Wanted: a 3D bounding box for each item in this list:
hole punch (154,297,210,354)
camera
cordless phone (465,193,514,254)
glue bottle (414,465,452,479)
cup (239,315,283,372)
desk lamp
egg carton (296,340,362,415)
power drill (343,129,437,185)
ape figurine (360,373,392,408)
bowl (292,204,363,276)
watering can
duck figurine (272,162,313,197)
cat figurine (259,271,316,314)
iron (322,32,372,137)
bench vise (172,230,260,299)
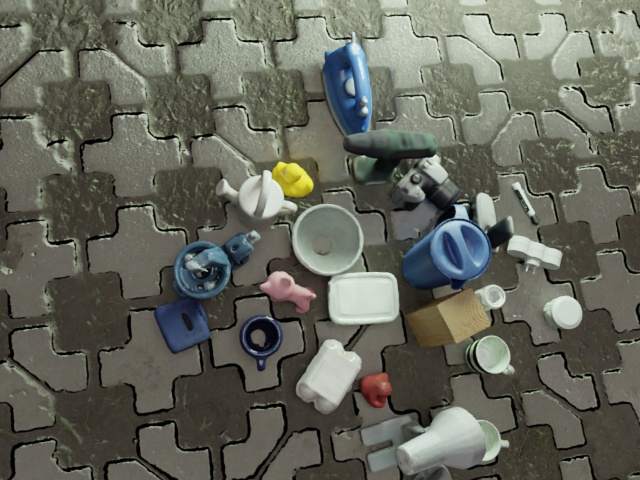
[{"bbox_3d":[-0.291,0.178,1.220,0.101,0.091,0.108,-25,83,-15],"label":"hole punch"},{"bbox_3d":[0.269,-0.126,1.392,0.137,0.100,0.143,42,74,1],"label":"camera"},{"bbox_3d":[0.413,-0.049,1.359,0.094,0.185,0.147,-4,78,-11],"label":"cordless phone"},{"bbox_3d":[0.254,0.515,1.208,0.078,0.173,0.037,-39,87,-16],"label":"glue bottle"},{"bbox_3d":[-0.130,0.225,1.239,0.092,0.095,0.118,0,78,-11],"label":"cup"},{"bbox_3d":[0.213,0.430,1.198,0.203,0.213,0.118,-14,80,-13],"label":"desk lamp"},{"bbox_3d":[0.021,0.302,1.264,0.107,0.069,0.150,34,74,-2],"label":"egg carton"},{"bbox_3d":[0.144,-0.195,1.327,0.230,0.208,0.075,-7,79,-12],"label":"power drill"},{"bbox_3d":[0.131,0.330,1.268,0.076,0.092,0.078,33,74,-2],"label":"ape figurine"},{"bbox_3d":[0.012,0.005,1.326,0.167,0.074,0.167,2,77,-10],"label":"bowl"},{"bbox_3d":[-0.138,-0.089,1.256,0.173,0.194,0.101,-9,79,-12],"label":"watering can"},{"bbox_3d":[-0.062,-0.148,1.340,0.104,0.086,0.077,28,74,-4],"label":"duck figurine"},{"bbox_3d":[-0.069,0.110,1.265,0.128,0.117,0.067,21,74,-6],"label":"cat figurine"},{"bbox_3d":[0.086,-0.363,1.388,0.119,0.141,0.258,-9,79,-13],"label":"iron"},{"bbox_3d":[-0.224,0.032,1.199,0.121,0.219,0.208,37,74,-1],"label":"bench vise"}]
